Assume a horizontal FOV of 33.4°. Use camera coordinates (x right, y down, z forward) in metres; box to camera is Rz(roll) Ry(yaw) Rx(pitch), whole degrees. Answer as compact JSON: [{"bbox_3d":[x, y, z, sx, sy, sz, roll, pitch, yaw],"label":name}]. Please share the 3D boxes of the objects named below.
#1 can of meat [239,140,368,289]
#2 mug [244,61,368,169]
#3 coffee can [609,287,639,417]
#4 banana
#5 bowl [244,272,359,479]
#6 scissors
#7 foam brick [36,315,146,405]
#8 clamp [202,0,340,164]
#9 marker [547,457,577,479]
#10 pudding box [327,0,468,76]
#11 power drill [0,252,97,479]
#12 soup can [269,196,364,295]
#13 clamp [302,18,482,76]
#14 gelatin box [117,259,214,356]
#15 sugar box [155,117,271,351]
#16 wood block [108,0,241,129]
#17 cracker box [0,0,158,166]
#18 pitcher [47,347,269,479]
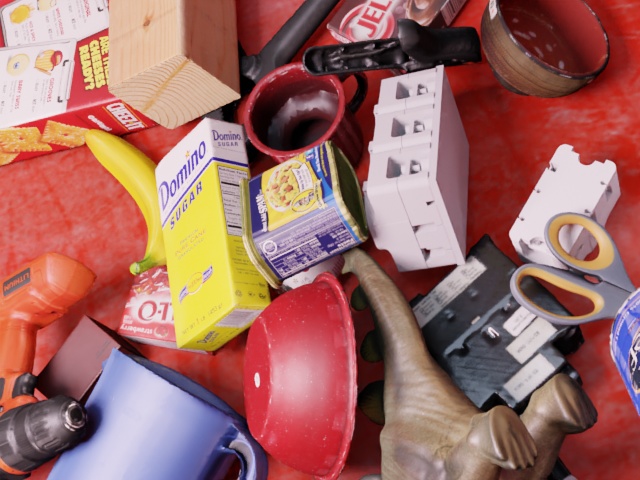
[{"bbox_3d":[-0.013,-0.023,0.837,0.084,0.057,0.102,-26,37,14],"label":"can of meat"},{"bbox_3d":[-0.002,-0.106,0.947,0.093,0.081,0.117,40,85,30],"label":"mug"},{"bbox_3d":[0.256,0.093,0.703,0.103,0.140,0.103,1,109,3],"label":"coffee can"},{"bbox_3d":[-0.163,-0.040,0.990,0.037,0.069,0.198,-56,42,26],"label":"banana"},{"bbox_3d":[-0.022,0.104,0.805,0.055,0.162,0.162,2,64,-16],"label":"bowl"},{"bbox_3d":[0.242,0.037,0.791,0.201,0.016,0.096,12,72,-1],"label":"scissors"},{"bbox_3d":[-0.203,0.117,0.944,0.053,0.051,0.078,35,83,28],"label":"foam brick"},{"bbox_3d":[-0.072,-0.164,1.024,0.165,0.036,0.210,8,73,33],"label":"clamp"},{"bbox_3d":[0.199,0.201,0.775,0.020,0.020,0.121,-40,60,0],"label":"marker"},{"bbox_3d":[0.076,-0.215,0.990,0.090,0.039,0.113,35,83,29],"label":"pudding box"},{"bbox_3d":[-0.238,0.105,0.876,0.185,0.057,0.187,-25,44,36],"label":"power drill"},{"bbox_3d":[-0.006,0.001,0.911,0.069,0.068,0.102,29,81,28],"label":"soup can"},{"bbox_3d":[0.071,-0.159,0.902,0.120,0.171,0.039,0,94,37],"label":"clamp"},{"bbox_3d":[-0.128,0.059,0.952,0.089,0.030,0.073,7,70,23],"label":"gelatin box"},{"bbox_3d":[-0.093,-0.005,0.901,0.094,0.048,0.176,-37,57,42],"label":"sugar box"},{"bbox_3d":[-0.140,-0.225,1.017,0.091,0.090,0.206,-20,60,29],"label":"wood block"},{"bbox_3d":[-0.273,-0.174,1.085,0.214,0.072,0.164,-12,65,14],"label":"cracker box"},{"bbox_3d":[-0.155,0.220,0.839,0.145,0.149,0.243,30,82,-13],"label":"pitcher"}]
